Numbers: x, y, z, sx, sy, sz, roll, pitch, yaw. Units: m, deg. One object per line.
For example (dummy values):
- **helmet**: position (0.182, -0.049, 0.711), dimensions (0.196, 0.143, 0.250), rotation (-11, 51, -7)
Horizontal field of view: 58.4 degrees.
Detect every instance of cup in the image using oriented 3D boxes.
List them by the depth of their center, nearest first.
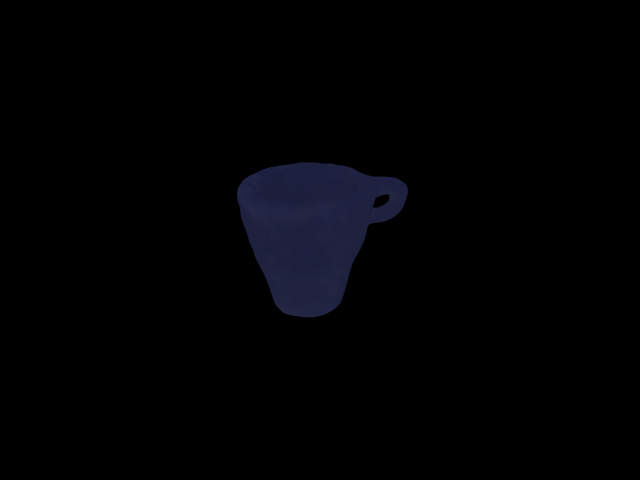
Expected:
- **cup**: position (0.004, 0.001, 0.400), dimensions (0.118, 0.095, 0.091), rotation (-8, 28, -16)
